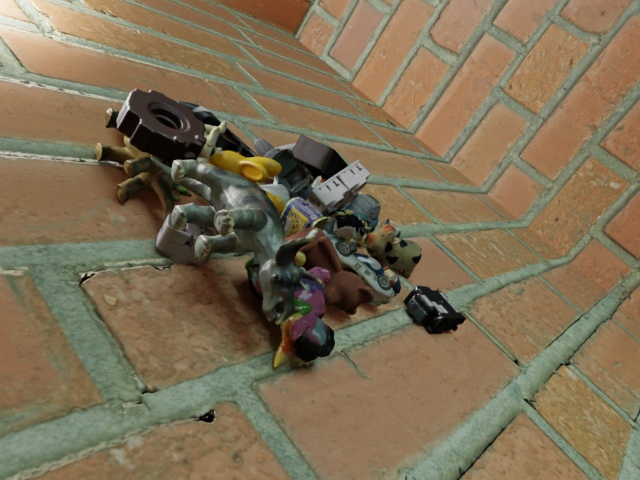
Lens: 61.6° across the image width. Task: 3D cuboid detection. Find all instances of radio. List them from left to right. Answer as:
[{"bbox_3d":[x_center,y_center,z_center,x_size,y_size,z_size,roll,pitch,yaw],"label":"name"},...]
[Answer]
[{"bbox_3d":[0.013,-0.211,1.551,0.131,0.073,0.229,28,-4,25],"label":"radio"}]

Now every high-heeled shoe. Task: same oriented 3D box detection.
[{"bbox_3d":[-0.254,-0.254,1.362,0.248,0.086,0.145,36,2,-39],"label":"high-heeled shoe"}]

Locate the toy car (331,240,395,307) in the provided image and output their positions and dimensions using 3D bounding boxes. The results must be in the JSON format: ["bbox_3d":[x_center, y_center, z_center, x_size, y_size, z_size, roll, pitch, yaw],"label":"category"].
[{"bbox_3d":[0.075,0.075,1.183,0.201,0.073,0.056,40,48,-5],"label":"toy car"}]

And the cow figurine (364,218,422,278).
[{"bbox_3d":[0.191,0.021,1.390,0.195,0.127,0.086,16,27,-40],"label":"cow figurine"}]

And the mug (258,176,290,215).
[{"bbox_3d":[-0.132,-0.100,1.238,0.107,0.109,0.081,-7,22,-43],"label":"mug"}]

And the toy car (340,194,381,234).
[{"bbox_3d":[0.123,-0.078,1.520,0.109,0.103,0.161,44,28,19],"label":"toy car"}]

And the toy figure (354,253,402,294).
[{"bbox_3d":[0.139,0.084,1.297,0.154,0.058,0.064,28,63,-17],"label":"toy figure"}]

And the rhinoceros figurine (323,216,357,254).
[{"bbox_3d":[-0.003,-0.004,1.270,0.190,0.073,0.112,41,35,10],"label":"rhinoceros figurine"}]

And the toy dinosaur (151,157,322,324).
[{"bbox_3d":[-0.138,-0.046,0.915,0.192,0.131,0.405,5,35,-41],"label":"toy dinosaur"}]

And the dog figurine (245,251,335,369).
[{"bbox_3d":[-0.058,0.116,0.930,0.191,0.108,0.219,31,27,-9],"label":"dog figurine"}]

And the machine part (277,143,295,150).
[{"bbox_3d":[-0.089,-0.243,1.588,0.079,0.079,0.243,38,23,7],"label":"machine part"}]

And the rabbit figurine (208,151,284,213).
[{"bbox_3d":[-0.161,-0.110,1.107,0.173,0.162,0.122,59,30,-7],"label":"rabbit figurine"}]

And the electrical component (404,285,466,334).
[{"bbox_3d":[0.272,0.168,1.304,0.134,0.058,0.115,10,31,-42],"label":"electrical component"}]

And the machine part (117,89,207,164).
[{"bbox_3d":[-0.305,-0.223,1.050,0.179,0.056,0.179,28,31,-19],"label":"machine part"}]

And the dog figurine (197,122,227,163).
[{"bbox_3d":[-0.336,-0.241,1.275,0.191,0.121,0.172,17,23,-4],"label":"dog figurine"}]

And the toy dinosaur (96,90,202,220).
[{"bbox_3d":[-0.353,-0.190,1.114,0.198,0.105,0.472,6,44,-44],"label":"toy dinosaur"}]

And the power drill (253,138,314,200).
[{"bbox_3d":[-0.095,-0.179,1.374,0.232,0.086,0.207,50,-7,-6],"label":"power drill"}]

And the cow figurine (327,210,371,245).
[{"bbox_3d":[0.076,-0.035,1.386,0.167,0.098,0.068,4,32,-49],"label":"cow figurine"}]

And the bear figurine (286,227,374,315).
[{"bbox_3d":[0.003,0.075,1.074,0.132,0.120,0.196,-28,82,-35],"label":"bear figurine"}]
